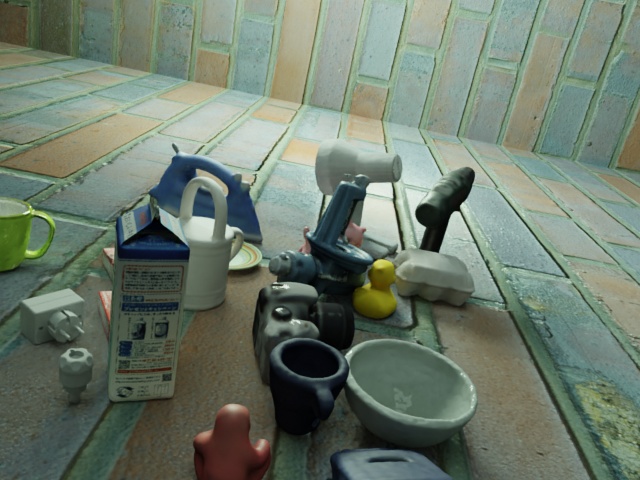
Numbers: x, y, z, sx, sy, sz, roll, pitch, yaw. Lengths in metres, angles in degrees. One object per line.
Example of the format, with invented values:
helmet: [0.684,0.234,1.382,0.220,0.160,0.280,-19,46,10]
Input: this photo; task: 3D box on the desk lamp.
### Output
desk lamp: [0.082,-0.095,1.207,0.202,0.213,0.118,21,24,22]

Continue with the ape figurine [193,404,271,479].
ape figurine: [-0.087,0.202,0.563,0.077,0.092,0.076,16,22,11]

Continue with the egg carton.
egg carton: [0.209,0.068,1.069,0.150,0.069,0.107,10,22,-4]

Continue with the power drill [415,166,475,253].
power drill: [0.242,-0.036,1.152,0.075,0.208,0.230,21,24,22]

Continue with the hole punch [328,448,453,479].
hole punch: [0.064,0.237,0.556,0.109,0.091,0.101,5,23,-15]

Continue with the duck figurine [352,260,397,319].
duck figurine: [0.099,0.077,0.970,0.077,0.086,0.105,18,23,14]

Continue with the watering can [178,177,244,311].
watering can: [-0.185,0.002,0.861,0.100,0.194,0.173,18,23,16]

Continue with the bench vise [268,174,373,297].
bench vise: [0.019,0.007,0.918,0.121,0.220,0.208,21,24,22]

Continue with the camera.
camera: [-0.018,0.119,0.788,0.137,0.101,0.143,6,23,-15]

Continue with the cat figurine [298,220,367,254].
cat figurine: [0.024,0.005,1.064,0.128,0.118,0.067,7,23,-12]

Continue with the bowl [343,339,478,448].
bowl: [0.101,0.196,0.697,0.167,0.075,0.167,10,22,-4]

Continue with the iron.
iron: [-0.215,-0.099,1.162,0.257,0.141,0.119,20,23,20]

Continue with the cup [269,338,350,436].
cup: [-0.014,0.181,0.648,0.092,0.095,0.117,3,24,-21]
